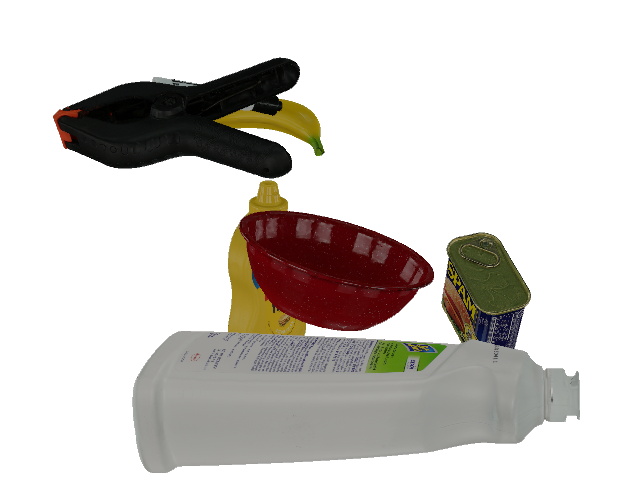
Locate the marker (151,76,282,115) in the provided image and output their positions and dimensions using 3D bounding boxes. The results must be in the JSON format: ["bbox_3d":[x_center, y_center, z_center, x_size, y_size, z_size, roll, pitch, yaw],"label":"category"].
[{"bbox_3d":[-0.092,-0.129,0.960,0.121,0.020,0.020,6,-2,-22],"label":"marker"}]

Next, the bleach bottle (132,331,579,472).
[{"bbox_3d":[0.024,0.094,0.631,0.251,0.068,0.102,-1,17,11],"label":"bleach bottle"}]

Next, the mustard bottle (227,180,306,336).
[{"bbox_3d":[-0.056,0.028,1.139,0.058,0.192,0.096,22,31,40],"label":"mustard bottle"}]

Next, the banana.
[{"bbox_3d":[-0.081,-0.141,1.251,0.198,0.037,0.069,8,41,18],"label":"banana"}]

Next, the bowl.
[{"bbox_3d":[0.007,0.029,0.859,0.162,0.055,0.162,13,16,-4],"label":"bowl"}]

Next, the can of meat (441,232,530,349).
[{"bbox_3d":[0.161,0.058,1.061,0.057,0.102,0.084,-13,-42,-13],"label":"can of meat"}]

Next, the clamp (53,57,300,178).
[{"bbox_3d":[-0.092,-0.088,0.733,0.171,0.039,0.120,5,37,10],"label":"clamp"}]
